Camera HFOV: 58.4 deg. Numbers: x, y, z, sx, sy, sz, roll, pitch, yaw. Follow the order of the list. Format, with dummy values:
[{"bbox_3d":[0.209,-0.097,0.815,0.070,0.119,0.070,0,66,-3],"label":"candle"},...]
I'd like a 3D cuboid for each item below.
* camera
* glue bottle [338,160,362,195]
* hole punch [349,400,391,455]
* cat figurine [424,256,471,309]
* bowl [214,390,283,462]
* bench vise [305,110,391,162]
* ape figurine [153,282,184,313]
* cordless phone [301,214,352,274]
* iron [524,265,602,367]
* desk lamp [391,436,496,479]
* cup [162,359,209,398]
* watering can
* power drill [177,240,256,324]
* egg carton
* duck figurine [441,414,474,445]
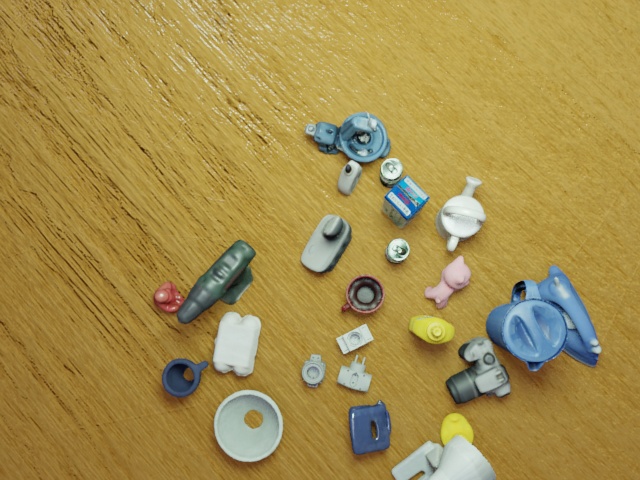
[{"bbox_3d":[0.363,0.319,1.351,0.137,0.101,0.143,-25,83,1],"label":"camera"},{"bbox_3d":[0.071,-0.159,1.383,0.037,0.173,0.078,30,87,7],"label":"glue bottle"},{"bbox_3d":[0.119,0.446,1.360,0.101,0.091,0.109,-7,84,3],"label":"hole punch"},{"bbox_3d":[0.312,0.102,1.368,0.067,0.118,0.128,38,88,7],"label":"cat figurine"},{"bbox_3d":[-0.167,0.444,1.388,0.167,0.075,0.167,0,84,4],"label":"bowl"},{"bbox_3d":[0.067,-0.245,1.368,0.207,0.220,0.121,-8,84,3],"label":"bench vise"},{"bbox_3d":[-0.383,0.143,1.425,0.076,0.092,0.078,3,84,5],"label":"ape figurine"},{"bbox_3d":[0.013,0.005,1.364,0.094,0.185,0.148,27,87,7],"label":"cordless phone"},{"bbox_3d":[0.588,0.188,1.328,0.118,0.141,0.258,-32,83,0],"label":"iron"},{"bbox_3d":[0.273,0.528,1.280,0.203,0.213,0.118,-38,83,0],"label":"desk lamp"},{"bbox_3d":[-0.317,0.325,1.400,0.118,0.095,0.091,-30,83,1],"label":"cup"},{"bbox_3d":[0.332,-0.062,1.345,0.101,0.194,0.173,-4,84,4],"label":"watering can"},{"bbox_3d":[-0.232,0.104,1.360,0.075,0.208,0.230,37,88,7],"label":"power drill"},{"bbox_3d":[-0.205,0.256,1.413,0.107,0.069,0.150,8,85,5],"label":"egg carton"},{"bbox_3d":[0.326,0.466,1.346,0.077,0.086,0.104,-11,84,3],"label":"duck figurine"}]
